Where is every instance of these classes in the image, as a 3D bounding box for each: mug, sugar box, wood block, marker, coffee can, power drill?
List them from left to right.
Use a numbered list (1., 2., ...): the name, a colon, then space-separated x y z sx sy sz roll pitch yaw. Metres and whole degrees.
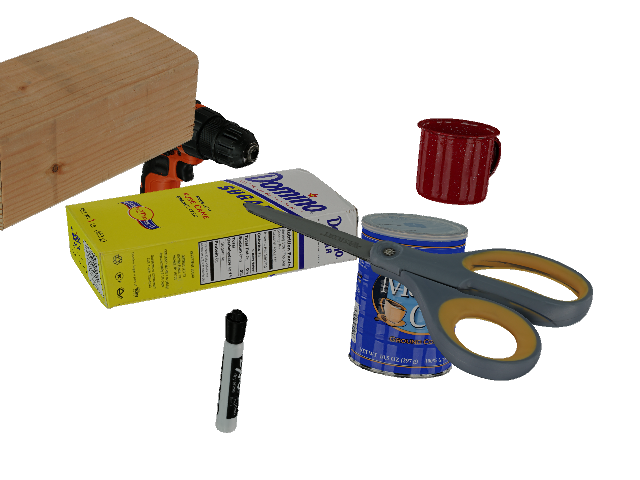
1. wood block: -0.207 -0.103 0.886 0.090 0.091 0.205 33 43 26
2. power drill: -0.140 -0.059 1.118 0.185 0.188 0.057 26 36 32
3. sugar box: -0.072 -0.006 0.716 0.176 0.048 0.093 -14 27 -22
4. marker: -0.078 0.114 0.932 0.020 0.121 0.020 6 27 -3
5. coffee can: 0.084 0.051 1.039 0.103 0.140 0.103 5 11 -1
6. mug: 0.162 -0.091 1.219 0.117 0.081 0.093 -11 23 -39

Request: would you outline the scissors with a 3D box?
1. scissors: 0.038 0.023 0.559 0.202 0.016 0.096 10 41 15
